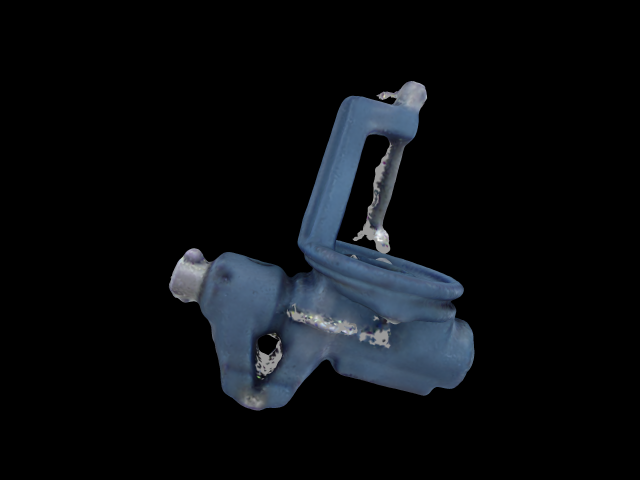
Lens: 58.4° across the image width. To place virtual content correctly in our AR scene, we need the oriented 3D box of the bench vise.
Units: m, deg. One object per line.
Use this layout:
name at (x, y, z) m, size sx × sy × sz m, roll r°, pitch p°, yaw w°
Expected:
bench vise at (0.008, 0.003, 0.389) m, size 0.208 × 0.220 × 0.121 m, roll -3°, pitch 8°, yaw -22°
